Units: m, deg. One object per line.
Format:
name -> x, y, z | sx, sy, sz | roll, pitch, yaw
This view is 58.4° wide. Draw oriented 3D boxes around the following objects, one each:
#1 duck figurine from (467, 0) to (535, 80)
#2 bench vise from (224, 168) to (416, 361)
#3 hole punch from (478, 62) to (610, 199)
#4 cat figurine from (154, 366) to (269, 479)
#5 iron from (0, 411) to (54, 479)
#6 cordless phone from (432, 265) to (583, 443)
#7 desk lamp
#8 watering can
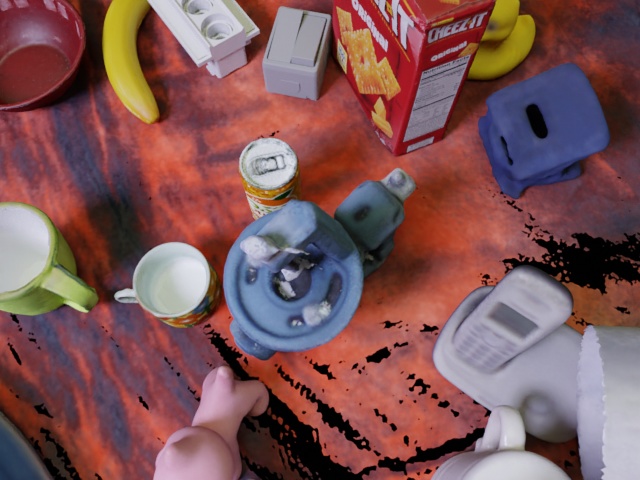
duck figurine -> 0.195, -0.234, 0.636 | 0.104, 0.086, 0.077 | -20, 71, -7
bench vise -> -0.006, -0.004, 0.478 | 0.121, 0.220, 0.207 | 27, 72, 10
hole punch -> 0.225, -0.112, 0.588 | 0.101, 0.091, 0.108 | -12, 70, -5
cat figurine -> -0.093, 0.164, 0.469 | 0.067, 0.118, 0.128 | 16, 70, 6
iron -> -0.297, 0.200, 0.442 | 0.258, 0.141, 0.119 | 35, 73, 12
cordless phone -> 0.179, 0.090, 0.462 | 0.147, 0.185, 0.094 | 30, 72, 11
desk lamp -> 0.270, 0.141, 0.429 | 0.203, 0.213, 0.118 | 7, 70, 2
watering can -> 0.143, 0.212, 0.412 | 0.101, 0.194, 0.173 | -18, 71, -6
